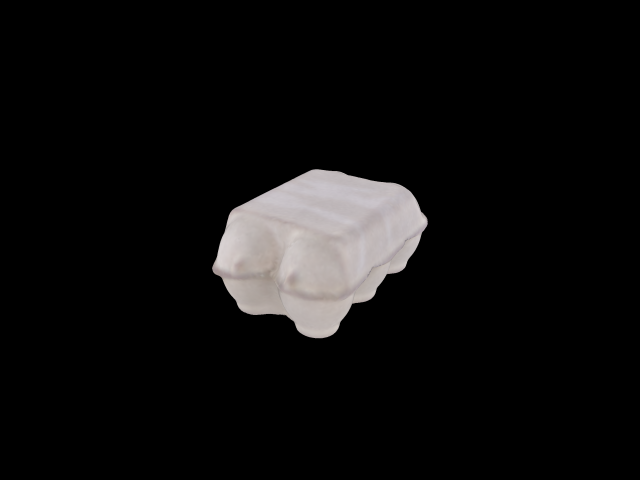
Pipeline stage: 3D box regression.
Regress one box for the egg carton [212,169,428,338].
[{"bbox_3d":[0.004,0.001,0.400,0.107,0.069,0.151,16,31,28],"label":"egg carton"}]
